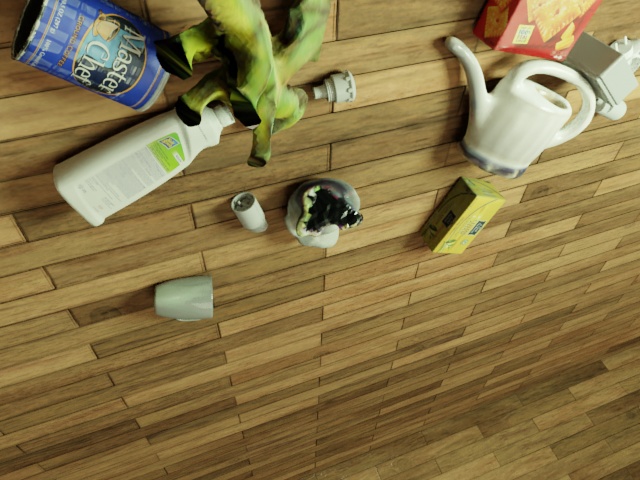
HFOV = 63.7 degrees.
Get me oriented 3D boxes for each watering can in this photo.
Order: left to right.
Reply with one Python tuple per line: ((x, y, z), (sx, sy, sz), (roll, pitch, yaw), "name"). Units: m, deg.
((0.321, -0.226, 0.912), (0.347, 0.106, 0.219), (11, 131, -21), "watering can")

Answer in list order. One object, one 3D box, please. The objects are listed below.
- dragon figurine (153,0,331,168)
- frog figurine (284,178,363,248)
((-0.064, -0.247, 0.614), (0.247, 0.122, 0.401), (-58, 167, -27), "dragon figurine")
((0.003, -0.048, 0.945), (0.138, 0.123, 0.159), (-31, 179, -7), "frog figurine")
